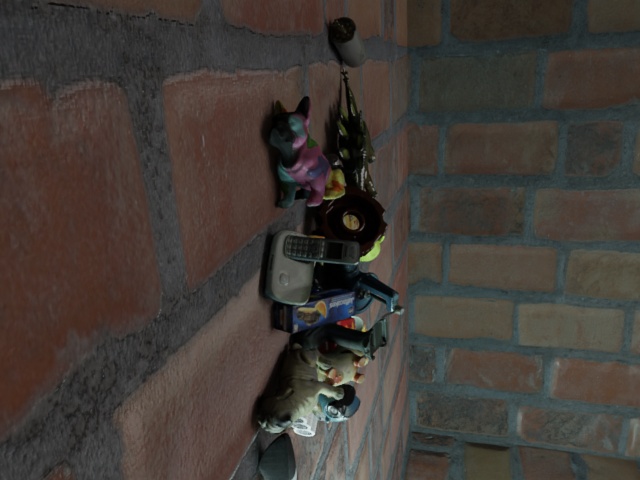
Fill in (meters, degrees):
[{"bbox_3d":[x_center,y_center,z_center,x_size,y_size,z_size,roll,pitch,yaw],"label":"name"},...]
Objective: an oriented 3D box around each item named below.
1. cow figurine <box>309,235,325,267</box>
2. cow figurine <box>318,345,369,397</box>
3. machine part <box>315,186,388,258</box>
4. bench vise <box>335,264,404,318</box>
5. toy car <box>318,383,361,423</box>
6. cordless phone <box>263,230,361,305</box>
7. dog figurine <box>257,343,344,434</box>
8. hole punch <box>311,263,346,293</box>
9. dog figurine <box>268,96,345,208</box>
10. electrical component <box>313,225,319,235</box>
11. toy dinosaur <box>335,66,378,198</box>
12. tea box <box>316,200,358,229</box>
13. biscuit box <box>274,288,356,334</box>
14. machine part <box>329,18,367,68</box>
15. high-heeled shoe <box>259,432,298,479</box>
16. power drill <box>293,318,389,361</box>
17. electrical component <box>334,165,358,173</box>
[{"bbox_3d":[-0.029,0.038,1.217,0.167,0.068,0.098,-21,118,-69],"label":"cow figurine"},{"bbox_3d":[0.047,0.293,1.289,0.195,0.127,0.085,-13,113,-42],"label":"cow figurine"},{"bbox_3d":[0.076,-0.042,1.321,0.056,0.179,0.179,124,-24,-67],"label":"machine part"},{"bbox_3d":[0.116,0.111,1.376,0.129,0.241,0.223,-24,128,-38],"label":"bench vise"},{"bbox_3d":[0.009,0.385,1.312,0.103,0.162,0.109,-56,169,25],"label":"toy car"},{"bbox_3d":[-0.013,0.060,1.068,0.088,0.184,0.146,62,34,-69],"label":"cordless phone"},{"bbox_3d":[-0.067,0.297,1.106,0.190,0.172,0.121,5,125,-50],"label":"dog figurine"},{"bbox_3d":[-0.007,0.106,1.305,0.115,0.092,0.142,57,34,-23],"label":"hole punch"},{"bbox_3d":[-0.030,-0.181,1.102,0.191,0.109,0.219,-27,115,-52],"label":"dog figurine"},{"bbox_3d":[-0.003,-0.004,1.387,0.063,0.021,0.094,-1,94,-73],"label":"electrical component"},{"bbox_3d":[0.099,-0.278,1.521,0.198,0.105,0.471,71,9,-59],"label":"toy dinosaur"},{"bbox_3d":[0.054,-0.053,1.447,0.098,0.068,0.169,-47,144,-30],"label":"tea box"},{"bbox_3d":[-0.007,0.150,1.170,0.202,0.059,0.062,-8,100,-46],"label":"biscuit box"},{"bbox_3d":[0.083,-0.555,1.523,0.243,0.079,0.079,23,70,-73],"label":"machine part"},{"bbox_3d":[-0.056,0.475,1.110,0.145,0.086,0.248,-18,128,-53],"label":"high-heeled shoe"},{"bbox_3d":[0.055,0.210,1.281,0.232,0.208,0.085,-33,128,-56],"label":"power drill"},{"bbox_3d":[0.034,-0.155,1.325,0.075,0.119,0.047,-61,148,-63],"label":"electrical component"}]
